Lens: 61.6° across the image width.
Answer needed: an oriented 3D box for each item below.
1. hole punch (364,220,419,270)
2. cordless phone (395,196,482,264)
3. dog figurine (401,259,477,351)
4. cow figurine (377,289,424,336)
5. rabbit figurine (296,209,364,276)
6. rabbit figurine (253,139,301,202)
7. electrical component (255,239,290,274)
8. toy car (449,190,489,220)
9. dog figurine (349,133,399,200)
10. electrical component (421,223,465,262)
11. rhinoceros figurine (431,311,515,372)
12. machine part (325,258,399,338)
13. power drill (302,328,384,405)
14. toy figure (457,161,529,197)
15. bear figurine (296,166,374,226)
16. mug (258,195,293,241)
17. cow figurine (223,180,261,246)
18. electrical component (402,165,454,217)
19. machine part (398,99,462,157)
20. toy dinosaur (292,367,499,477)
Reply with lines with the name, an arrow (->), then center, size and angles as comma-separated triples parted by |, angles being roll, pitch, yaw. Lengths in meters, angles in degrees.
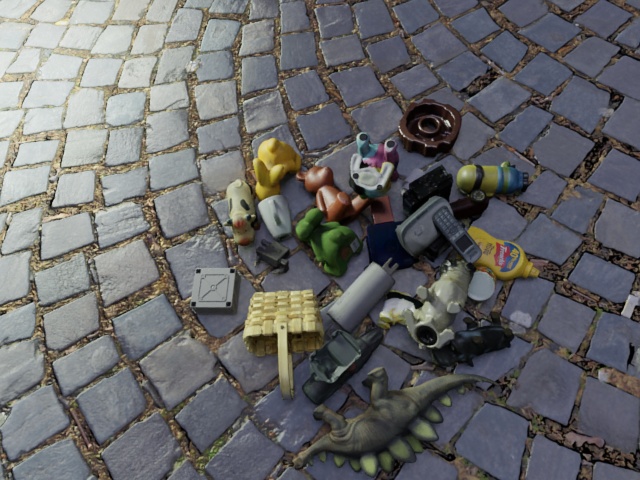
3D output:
hole punch -> 0.175, 0.015, 1.347 | 0.142, 0.092, 0.116 | -8, 66, -1
cordless phone -> 0.281, 0.004, 1.270 | 0.146, 0.088, 0.184 | -40, 87, -8
dog figurine -> 0.280, 0.143, 1.208 | 0.121, 0.172, 0.190 | 36, 33, 16
cow figurine -> 0.227, 0.178, 1.271 | 0.167, 0.068, 0.098 | 16, 58, 13
rabbit figurine -> -0.003, -0.004, 1.356 | 0.170, 0.159, 0.121 | 26, 79, 34
rabbit figurine -> -0.125, -0.177, 1.458 | 0.122, 0.162, 0.173 | 15, 84, 1
electrical component -> -0.123, 0.045, 1.393 | 0.102, 0.045, 0.078 | 21, 39, 14
toy car -> 0.331, -0.074, 1.370 | 0.202, 0.089, 0.053 | -16, 63, 0
dog figurine -> 0.148, -0.175, 1.380 | 0.109, 0.219, 0.191 | 11, 81, 14
electrical component -> 0.308, -0.007, 1.347 | 0.048, 0.074, 0.119 | 40, 79, 22
rhinoceros figurine -> 0.341, 0.231, 1.210 | 0.190, 0.112, 0.073 | -15, 46, -14
machine part -> 0.098, 0.137, 1.285 | 0.079, 0.079, 0.243 | 41, 84, 23
power drill -> 0.051, 0.255, 1.172 | 0.232, 0.207, 0.086 | -42, 76, -9
toy figure -> 0.449, -0.160, 1.398 | 0.180, 0.089, 0.082 | 2, 56, 11
bear figurine -> 0.033, -0.137, 1.421 | 0.120, 0.132, 0.196 | -8, 61, -38
mug -> -0.109, -0.057, 1.410 | 0.081, 0.109, 0.107 | -19, 76, -8
cow figurine -> -0.204, -0.072, 1.413 | 0.086, 0.127, 0.195 | -13, 60, 4
electrical component -> 0.274, -0.114, 1.382 | 0.134, 0.114, 0.058 | -32, 60, -9
machine part -> 0.308, -0.314, 1.512 | 0.179, 0.056, 0.179 | -2, 63, 4
toy dinosaur -> 0.150, 0.381, 1.160 | 0.471, 0.105, 0.198 | -32, 72, 1
